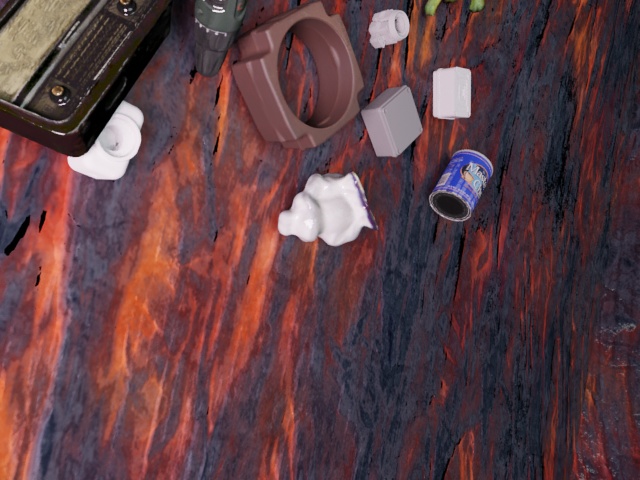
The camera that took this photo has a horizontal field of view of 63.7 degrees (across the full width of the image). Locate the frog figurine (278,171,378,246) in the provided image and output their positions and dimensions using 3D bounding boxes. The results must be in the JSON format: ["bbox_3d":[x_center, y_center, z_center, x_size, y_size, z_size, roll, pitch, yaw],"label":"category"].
[{"bbox_3d":[0.003,-0.045,0.901,0.160,0.125,0.134,-23,126,-4],"label":"frog figurine"}]

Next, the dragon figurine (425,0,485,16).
[{"bbox_3d":[0.314,-0.633,1.104,0.417,0.123,0.237,-48,136,-32],"label":"dragon figurine"}]
